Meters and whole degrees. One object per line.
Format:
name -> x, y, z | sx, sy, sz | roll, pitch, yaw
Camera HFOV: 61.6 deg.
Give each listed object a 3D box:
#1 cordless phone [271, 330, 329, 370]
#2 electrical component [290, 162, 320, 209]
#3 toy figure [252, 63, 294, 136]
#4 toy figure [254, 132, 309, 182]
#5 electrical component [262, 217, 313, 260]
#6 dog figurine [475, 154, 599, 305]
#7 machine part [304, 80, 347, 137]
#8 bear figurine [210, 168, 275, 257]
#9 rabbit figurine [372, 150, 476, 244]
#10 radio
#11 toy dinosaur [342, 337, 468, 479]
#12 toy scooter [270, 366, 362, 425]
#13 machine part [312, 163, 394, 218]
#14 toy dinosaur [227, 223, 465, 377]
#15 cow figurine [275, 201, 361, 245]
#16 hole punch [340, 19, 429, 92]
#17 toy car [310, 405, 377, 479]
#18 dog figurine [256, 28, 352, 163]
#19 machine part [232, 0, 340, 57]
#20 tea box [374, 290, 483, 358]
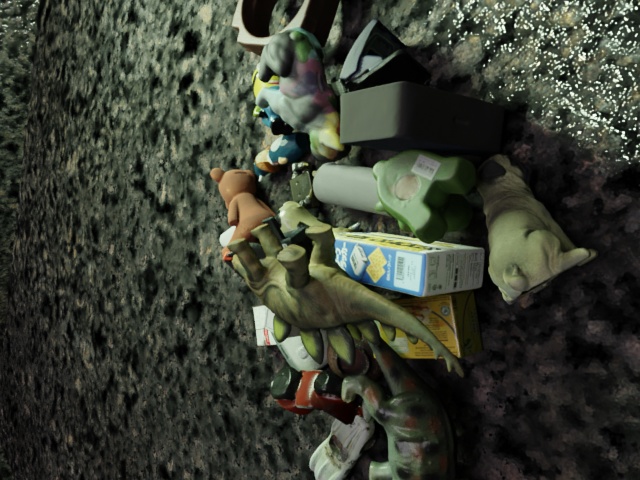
cordless phone -> -0.008, 0.151, 1.002 | 0.147, 0.089, 0.184 | 53, 132, 32
electrical component -> -0.032, -0.110, 1.068 | 0.078, 0.045, 0.102 | -12, 82, 44
toy figure -> -0.095, -0.285, 1.086 | 0.089, 0.082, 0.180 | -36, 55, 35
toy figure -> -0.089, -0.175, 1.117 | 0.154, 0.064, 0.057 | -22, 101, 40
electrical component -> -0.055, 0.006, 0.957 | 0.075, 0.048, 0.119 | -20, 104, 47
dog figurine -> 0.245, -0.026, 0.702 | 0.121, 0.172, 0.190 | -39, 70, 27
machine part -> 0.016, -0.246, 1.023 | 0.139, 0.039, 0.084 | -34, 72, 39
bear figurine -> -0.171, -0.060, 1.161 | 0.196, 0.120, 0.131 | 52, 129, 33
rabbit figurine -> 0.153, -0.053, 0.786 | 0.159, 0.170, 0.121 | 21, 87, 39
radio -> 0.144, -0.162, 0.758 | 0.131, 0.229, 0.073 | 7, 95, 50
toy dinosaur -> 0.144, 0.303, 0.807 | 0.192, 0.131, 0.404 | -9, 90, 23
toy scooter -> 0.007, 0.273, 0.932 | 0.184, 0.135, 0.075 | -16, 45, 47
machine part -> 0.071, -0.090, 0.940 | 0.244, 0.079, 0.079 | 16, 102, 43
toy dinosaur -> -0.002, 0.080, 0.789 | 0.472, 0.105, 0.198 | 11, 127, 51
cow figurine -> -0.002, -0.003, 1.003 | 0.195, 0.085, 0.127 | 36, 131, 20
hole punch -> 0.096, -0.280, 0.878 | 0.116, 0.142, 0.092 | -35, 68, 26
toy car -> 0.039, 0.390, 0.996 | 0.074, 0.056, 0.201 | 46, 121, 35
dog figurine -> -0.003, -0.241, 0.936 | 0.219, 0.108, 0.191 | 42, 140, 26
machine part -> -0.062, -0.453, 1.038 | 0.202, 0.087, 0.201 | 19, 92, 39
tea box -> 0.162, 0.136, 0.856 | 0.170, 0.068, 0.098 | -11, 84, 45
